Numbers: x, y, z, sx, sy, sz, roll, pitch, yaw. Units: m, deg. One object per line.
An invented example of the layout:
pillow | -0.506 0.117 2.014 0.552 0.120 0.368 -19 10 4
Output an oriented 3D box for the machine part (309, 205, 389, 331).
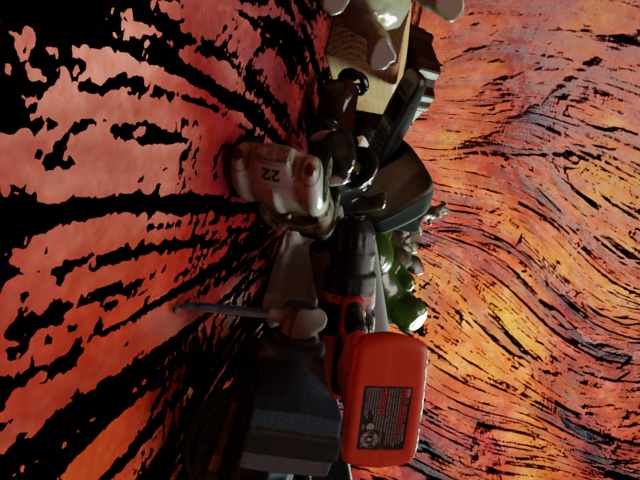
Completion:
machine part | 0.037 0.080 0.610 0.079 0.079 0.243 -53 134 -72

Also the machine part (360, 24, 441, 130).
machine part | 0.128 -0.271 0.906 0.179 0.056 0.179 -8 -99 59

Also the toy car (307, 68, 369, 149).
toy car | 0.016 -0.132 0.677 0.202 0.053 0.089 95 20 -73

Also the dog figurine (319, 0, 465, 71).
dog figurine | 0.039 -0.274 0.527 0.191 0.121 0.172 -109 173 -53

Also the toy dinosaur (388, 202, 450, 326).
toy dinosaur | 0.076 0.057 0.912 0.471 0.105 0.198 -31 111 -31

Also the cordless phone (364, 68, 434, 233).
cordless phone | 0.108 -0.113 0.691 0.147 0.089 0.184 -108 -148 -49

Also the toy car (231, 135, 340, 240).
toy car | -0.024 -0.039 0.470 0.201 0.074 0.056 58 45 -80

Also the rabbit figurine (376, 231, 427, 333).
rabbit figurine | 0.079 0.039 0.751 0.170 0.121 0.159 75 8 -51

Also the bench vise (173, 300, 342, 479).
bench vise | -0.053 0.139 0.459 0.241 0.129 0.223 -134 -135 -75

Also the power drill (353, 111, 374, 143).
power drill | 0.087 -0.189 1.064 0.207 0.086 0.232 77 24 -57

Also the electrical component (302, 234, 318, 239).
electrical component | -0.002 -0.002 0.813 0.075 0.048 0.119 -53 154 -70

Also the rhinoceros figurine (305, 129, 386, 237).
rhinoceros figurine | 0.015 -0.064 0.627 0.190 0.112 0.073 118 -30 -67

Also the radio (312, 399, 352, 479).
radio | -0.013 0.240 0.649 0.131 0.073 0.229 -135 -146 -72
